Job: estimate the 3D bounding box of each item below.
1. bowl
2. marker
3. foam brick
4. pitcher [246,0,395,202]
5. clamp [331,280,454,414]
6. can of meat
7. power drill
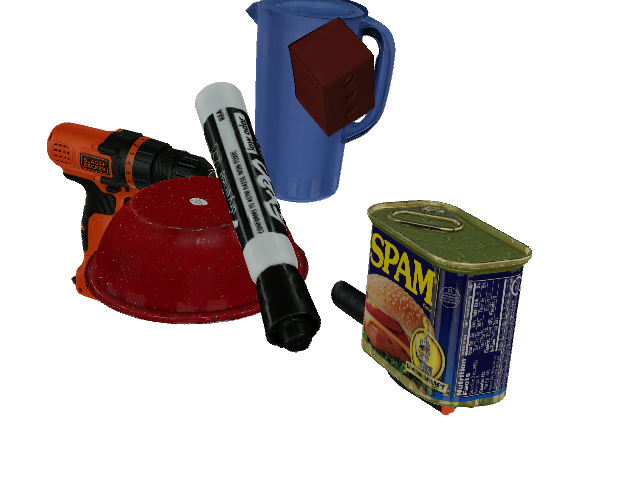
[{"bbox_3d":[-0.088,-0.003,0.762,0.162,0.055,0.162,1,26,-1],"label":"bowl"},{"bbox_3d":[-0.023,-0.011,0.381,0.020,0.121,0.020,-12,-39,-10],"label":"marker"},{"bbox_3d":[0.011,-0.137,0.895,0.053,0.051,0.078,-33,-24,-11],"label":"foam brick"},{"bbox_3d":[-0.010,-0.172,1.302,0.144,0.243,0.149,-7,27,-26],"label":"pitcher"},{"bbox_3d":[0.095,0.082,0.951,0.120,0.039,0.172,-17,44,-17],"label":"clamp"},{"bbox_3d":[0.064,0.033,0.582,0.057,0.084,0.102,-5,21,-25],"label":"can of meat"},{"bbox_3d":[-0.187,-0.020,1.077,0.185,0.188,0.057,16,31,22],"label":"power drill"}]
